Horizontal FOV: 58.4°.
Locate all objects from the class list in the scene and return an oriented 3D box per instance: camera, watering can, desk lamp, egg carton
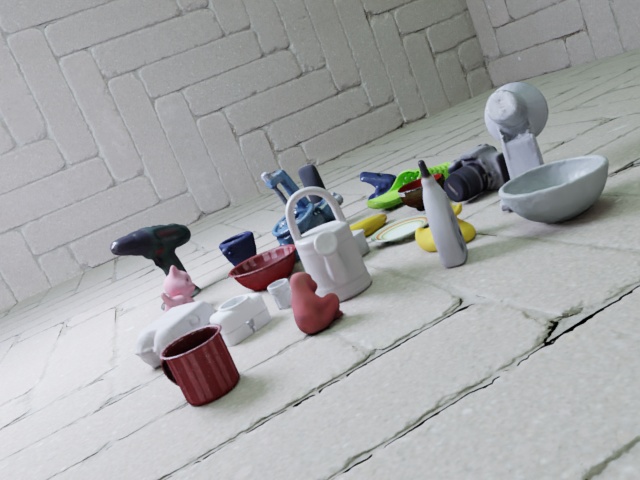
[{"bbox_3d":[0.326,-0.144,1.256,0.137,0.101,0.142,-28,13,-24],"label":"camera"},{"bbox_3d":[0.011,0.003,0.967,0.101,0.194,0.172,-28,13,-22],"label":"watering can"},{"bbox_3d":[0.378,-0.190,1.088,0.117,0.214,0.204,-16,14,29],"label":"desk lamp"},{"bbox_3d":[-0.254,0.167,1.033,0.107,0.069,0.150,-15,14,31],"label":"egg carton"}]

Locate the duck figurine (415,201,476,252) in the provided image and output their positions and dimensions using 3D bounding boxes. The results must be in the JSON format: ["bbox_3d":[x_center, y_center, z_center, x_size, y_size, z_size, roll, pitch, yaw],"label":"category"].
[{"bbox_3d":[0.213,-0.032,1.011,0.104,0.086,0.078,-16,14,28],"label":"duck figurine"}]

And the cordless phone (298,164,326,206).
[{"bbox_3d":[-0.038,-0.097,1.507,0.147,0.185,0.094,-21,12,6],"label":"cordless phone"}]

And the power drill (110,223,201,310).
[{"bbox_3d":[-0.385,0.059,1.402,0.075,0.208,0.230,-15,14,31],"label":"power drill"}]

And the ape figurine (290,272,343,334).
[{"bbox_3d":[-0.016,0.091,0.877,0.076,0.092,0.077,-32,15,-36],"label":"ape figurine"}]

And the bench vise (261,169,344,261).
[{"bbox_3d":[-0.048,-0.079,1.366,0.121,0.220,0.208,-11,17,43],"label":"bench vise"}]

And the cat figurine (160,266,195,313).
[{"bbox_3d":[-0.309,0.116,1.237,0.067,0.118,0.128,-19,13,14],"label":"cat figurine"}]

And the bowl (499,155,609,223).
[{"bbox_3d":[0.378,-0.072,0.913,0.167,0.075,0.167,-22,12,5],"label":"bowl"}]

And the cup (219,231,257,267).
[{"bbox_3d":[-0.196,0.041,1.415,0.091,0.095,0.118,-18,13,22],"label":"cup"}]

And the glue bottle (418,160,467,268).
[{"bbox_3d":[0.189,-0.046,0.907,0.037,0.173,0.078,-17,14,24],"label":"glue bottle"}]

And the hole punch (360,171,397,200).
[{"bbox_3d":[0.172,-0.167,1.654,0.101,0.091,0.109,-20,12,12],"label":"hole punch"}]
